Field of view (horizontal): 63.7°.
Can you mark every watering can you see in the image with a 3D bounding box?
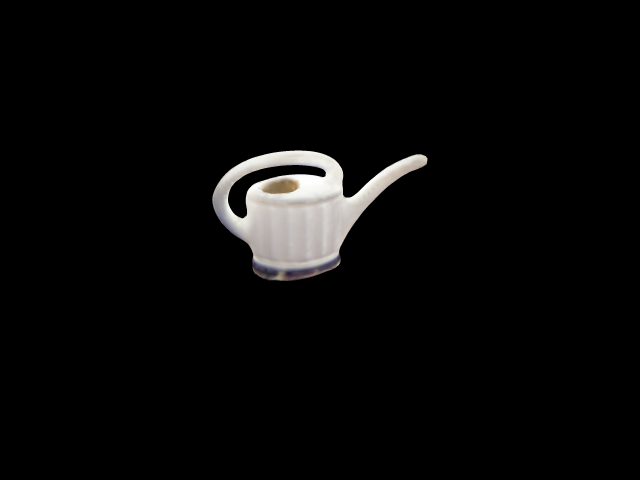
[{"bbox_3d":[0.003,-0.043,0.850,0.348,0.219,0.106,-4,31,-6],"label":"watering can"}]
